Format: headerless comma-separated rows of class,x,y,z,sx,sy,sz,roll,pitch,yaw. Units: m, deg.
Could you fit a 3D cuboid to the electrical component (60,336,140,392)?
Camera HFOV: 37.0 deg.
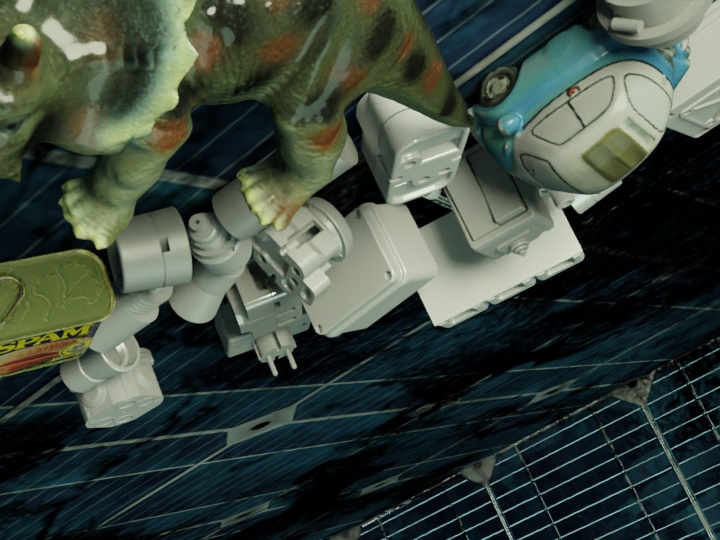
electrical component,-0.226,0.079,0.923,0.065,0.044,0.044,-30,162,32

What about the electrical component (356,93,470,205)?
electrical component,0.034,-0.094,0.735,0.054,0.059,0.095,-21,162,-11

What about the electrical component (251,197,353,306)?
electrical component,-0.043,-0.020,0.832,0.057,0.078,0.058,-40,170,-27

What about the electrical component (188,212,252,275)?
electrical component,-0.107,-0.023,0.787,0.040,0.040,0.078,-25,162,3

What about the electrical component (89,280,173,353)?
electrical component,-0.178,0.026,0.830,0.081,0.043,0.043,-33,160,25

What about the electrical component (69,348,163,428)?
electrical component,-0.224,0.108,0.989,0.080,0.051,0.080,-22,162,-8

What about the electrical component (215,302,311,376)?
electrical component,-0.083,0.061,0.996,0.083,0.075,0.047,-19,161,-16

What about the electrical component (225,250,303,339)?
electrical component,-0.085,0.019,0.918,0.056,0.050,0.089,-21,162,-9

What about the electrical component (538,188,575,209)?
electrical component,0.164,-0.083,0.928,0.048,0.062,0.048,-22,162,-8

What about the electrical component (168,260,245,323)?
electrical component,-0.120,0.007,0.857,0.044,0.044,0.065,-7,150,-43

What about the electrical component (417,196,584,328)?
electrical component,0.122,-0.018,1.004,0.150,0.089,0.062,-28,168,10

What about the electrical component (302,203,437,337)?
electrical component,0.000,0.000,0.928,0.057,0.078,0.113,-8,156,-48

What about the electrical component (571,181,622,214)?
electrical component,0.207,-0.087,0.986,0.047,0.055,0.055,-34,160,17

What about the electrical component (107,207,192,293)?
electrical component,-0.147,-0.013,0.745,0.047,0.055,0.055,-13,159,-22

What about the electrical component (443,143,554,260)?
electrical component,0.112,-0.055,0.886,0.062,0.096,0.061,-30,159,20

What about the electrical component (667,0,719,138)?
electrical component,0.287,-0.163,0.869,0.109,0.056,0.109,-35,159,30
